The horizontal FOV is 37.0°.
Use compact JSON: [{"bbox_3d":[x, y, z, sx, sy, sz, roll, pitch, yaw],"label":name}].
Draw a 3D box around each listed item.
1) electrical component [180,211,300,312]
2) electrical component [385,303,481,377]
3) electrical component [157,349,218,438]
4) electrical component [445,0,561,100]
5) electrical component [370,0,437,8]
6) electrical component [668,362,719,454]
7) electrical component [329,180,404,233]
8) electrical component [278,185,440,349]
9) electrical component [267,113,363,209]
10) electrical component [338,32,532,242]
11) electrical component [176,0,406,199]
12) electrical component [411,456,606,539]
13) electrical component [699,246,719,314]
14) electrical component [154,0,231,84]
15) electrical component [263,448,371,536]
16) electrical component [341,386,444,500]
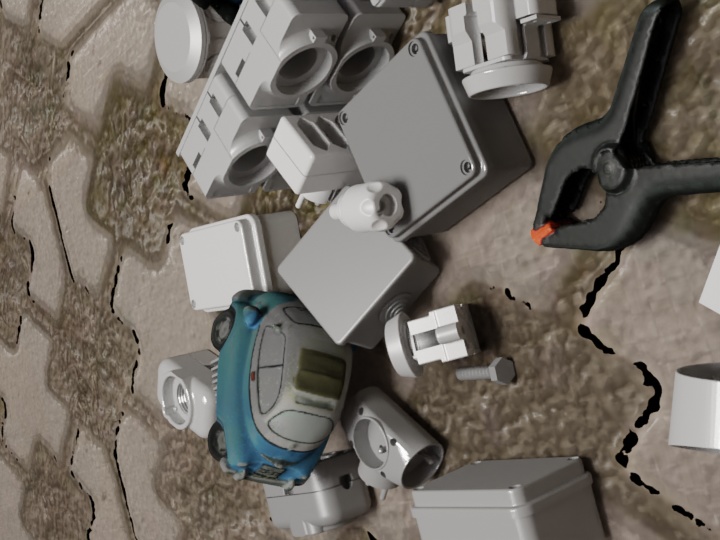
[{"bbox_3d":[-0.105,-0.007,0.953,0.113,0.057,0.078,-9,91,51],"label":"electrical component"},{"bbox_3d":[0.051,0.049,0.768,0.055,0.066,0.048,-17,84,18],"label":"electrical component"},{"bbox_3d":[-0.154,0.120,1.040,0.095,0.059,0.053,27,118,44],"label":"electrical component"},{"bbox_3d":[0.091,-0.141,0.683,0.078,0.058,0.057,-8,90,51],"label":"electrical component"},{"bbox_3d":[0.045,-0.227,0.716,0.096,0.061,0.061,-40,67,47],"label":"electrical component"},{"bbox_3d":[0.212,0.078,0.559,0.099,0.099,0.064,1,93,51],"label":"electrical component"},{"bbox_3d":[0.001,-0.042,0.742,0.061,0.035,0.035,-3,96,53],"label":"electrical component"},{"bbox_3d":[0.000,0.000,0.810,0.099,0.048,0.099,-50,57,13],"label":"electrical component"},{"bbox_3d":[-0.028,-0.076,0.822,0.047,0.083,0.075,53,134,29],"label":"electrical component"},{"bbox_3d":[0.049,-0.091,0.746,0.109,0.056,0.108,-38,70,48],"label":"electrical component"},{"bbox_3d":[-0.054,-0.137,0.822,0.060,0.105,0.186,57,136,25],"label":"electrical component"},{"bbox_3d":[0.098,0.166,0.729,0.113,0.078,0.057,-16,89,51],"label":"electrical component"},{"bbox_3d":[0.241,-0.034,0.521,0.089,0.062,0.150,36,124,40],"label":"electrical component"},{"bbox_3d":[-0.146,-0.208,0.961,0.080,0.051,0.080,15,110,48],"label":"electrical component"},{"bbox_3d":[-0.037,0.191,0.919,0.095,0.054,0.059,-21,82,51],"label":"electrical component"},{"bbox_3d":[0.020,0.145,0.846,0.077,0.044,0.079,39,127,38],"label":"electrical component"}]
